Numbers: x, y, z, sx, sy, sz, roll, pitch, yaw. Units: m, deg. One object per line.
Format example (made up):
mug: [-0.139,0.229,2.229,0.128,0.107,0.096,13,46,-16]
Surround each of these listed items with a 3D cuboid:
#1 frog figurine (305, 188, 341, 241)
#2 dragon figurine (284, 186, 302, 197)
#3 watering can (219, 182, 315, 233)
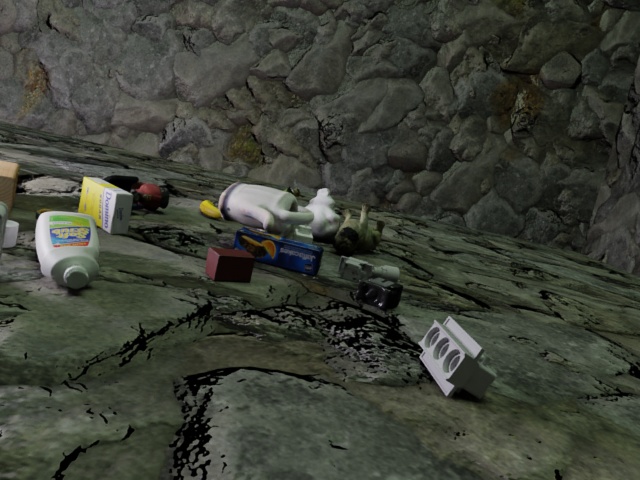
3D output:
frog figurine: [0.005,-0.081,1.611,0.138,0.158,0.123,19,11,35]
dragon figurine: [-0.195,-0.095,1.641,0.242,0.122,0.410,-8,-2,19]
watering can: [-0.140,-0.073,1.224,0.225,0.103,0.349,13,9,14]
